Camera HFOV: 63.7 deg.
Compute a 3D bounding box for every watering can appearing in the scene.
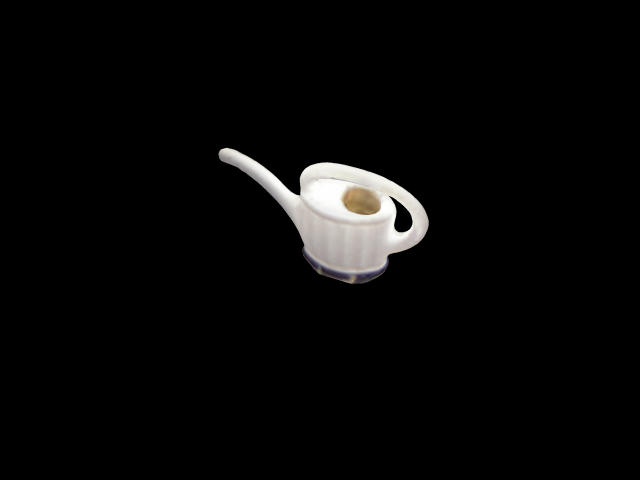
[{"bbox_3d":[0.003,-0.043,0.850,0.348,0.219,0.106,16,48,15],"label":"watering can"}]
